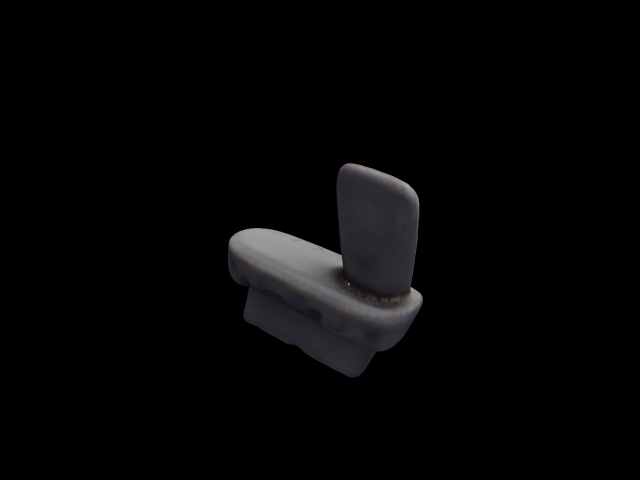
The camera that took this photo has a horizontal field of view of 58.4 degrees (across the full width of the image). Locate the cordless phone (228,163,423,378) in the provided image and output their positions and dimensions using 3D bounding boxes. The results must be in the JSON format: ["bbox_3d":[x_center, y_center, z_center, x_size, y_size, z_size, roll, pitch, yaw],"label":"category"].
[{"bbox_3d":[0.004,0.001,0.400,0.147,0.185,0.094,21,54,16],"label":"cordless phone"}]
